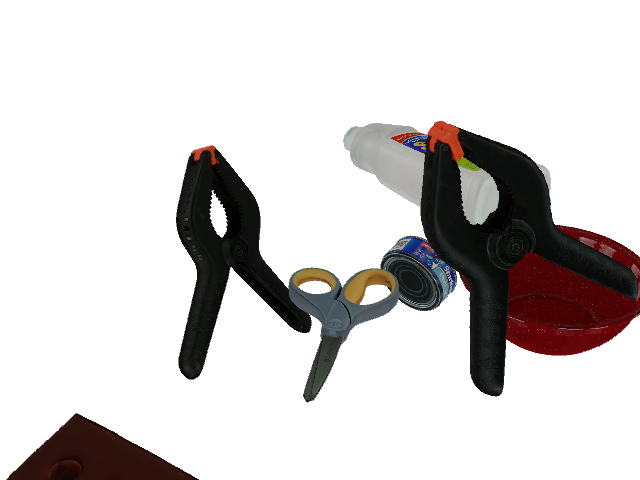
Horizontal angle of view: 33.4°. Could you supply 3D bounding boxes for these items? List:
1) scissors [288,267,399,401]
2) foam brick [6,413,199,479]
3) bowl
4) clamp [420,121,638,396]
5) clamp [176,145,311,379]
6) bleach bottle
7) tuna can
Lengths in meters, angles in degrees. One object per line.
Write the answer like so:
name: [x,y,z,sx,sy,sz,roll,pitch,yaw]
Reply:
scissors: [-0.004,0.061,0.791,0.096,0.016,0.201,12,25,23]
foam brick: [-0.085,0.119,0.437,0.078,0.051,0.052,21,45,26]
bowl: [0.195,0.048,0.899,0.162,0.055,0.162,1,31,-1]
clamp: [0.105,0.010,0.641,0.120,0.171,0.039,-44,18,-7]
clamp: [-0.081,0.015,1.016,0.036,0.210,0.164,-9,0,43]
bleach bottle: [0.104,-0.071,1.064,0.102,0.068,0.251,-14,26,-34]
tuna can: [0.111,0.039,1.225,0.086,0.086,0.033,0,35,47]
